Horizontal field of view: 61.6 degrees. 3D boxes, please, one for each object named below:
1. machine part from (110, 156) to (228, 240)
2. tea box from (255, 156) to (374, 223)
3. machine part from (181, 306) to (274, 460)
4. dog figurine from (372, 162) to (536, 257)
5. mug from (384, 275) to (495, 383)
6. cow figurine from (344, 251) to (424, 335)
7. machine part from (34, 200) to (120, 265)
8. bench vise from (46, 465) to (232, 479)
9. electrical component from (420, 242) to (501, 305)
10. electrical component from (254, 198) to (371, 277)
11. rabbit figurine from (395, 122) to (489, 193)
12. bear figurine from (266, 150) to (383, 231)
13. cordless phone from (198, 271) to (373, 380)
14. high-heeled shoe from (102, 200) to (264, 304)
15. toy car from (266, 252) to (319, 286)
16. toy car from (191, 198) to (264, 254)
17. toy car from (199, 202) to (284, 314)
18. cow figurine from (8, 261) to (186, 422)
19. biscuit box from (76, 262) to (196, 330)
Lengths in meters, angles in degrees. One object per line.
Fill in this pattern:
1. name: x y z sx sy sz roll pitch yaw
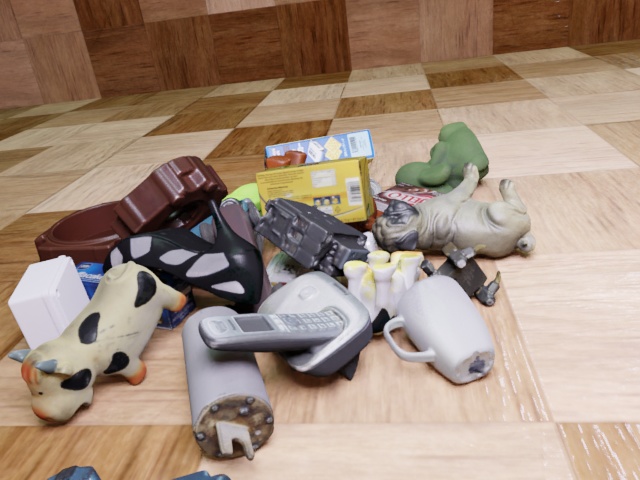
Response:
1. machine part: -0.219 -0.046 0.800 0.179 0.179 0.056 -31 76 -40
2. tea box: -0.007 -0.073 0.848 0.170 0.098 0.068 -3 13 18
3. machine part: -0.102 0.142 0.570 0.079 0.079 0.243 -14 25 -12
4. dog figurine: 0.191 -0.008 0.777 0.190 0.121 0.173 -30 41 -23
5. mug: 0.131 0.103 0.584 0.109 0.080 0.107 -12 35 -16
6. cow figurine: 0.092 0.063 0.683 0.068 0.098 0.167 3 8 31
7. machine part: -0.364 0.000 0.934 0.201 0.087 0.201 -1 27 13
8. bench vise: -0.162 0.237 0.337 0.224 0.128 0.241 -7 18 -1
9. electrical component: 0.181 0.046 0.677 0.078 0.102 0.045 -40 29 -8
10. electrical component: -0.001 -0.002 0.719 0.134 0.058 0.115 33 16 28
11. rabbit figurine: 0.233 -0.125 1.036 0.170 0.121 0.159 -23 31 10
12. bear figurine: 0.013 -0.083 0.936 0.196 0.131 0.120 6 18 21
13. cordless phone: -0.051 0.088 0.581 0.184 0.088 0.147 6 17 -30
14. high-heeled shoe: -0.181 0.048 0.702 0.249 0.145 0.086 -26 -8 29
15. toy car: -0.017 0.020 0.824 0.074 0.056 0.202 3 27 22
16. toy car: -0.144 0.015 0.826 0.162 0.109 0.103 -34 56 -24
17. toy car: -0.103 0.037 0.735 0.089 0.053 0.202 -23 62 -1
18. cow figurine: -0.253 0.112 0.610 0.086 0.127 0.195 8 59 35
19. biscuit box: -0.283 0.077 0.778 0.203 0.059 0.063 4 28 23
